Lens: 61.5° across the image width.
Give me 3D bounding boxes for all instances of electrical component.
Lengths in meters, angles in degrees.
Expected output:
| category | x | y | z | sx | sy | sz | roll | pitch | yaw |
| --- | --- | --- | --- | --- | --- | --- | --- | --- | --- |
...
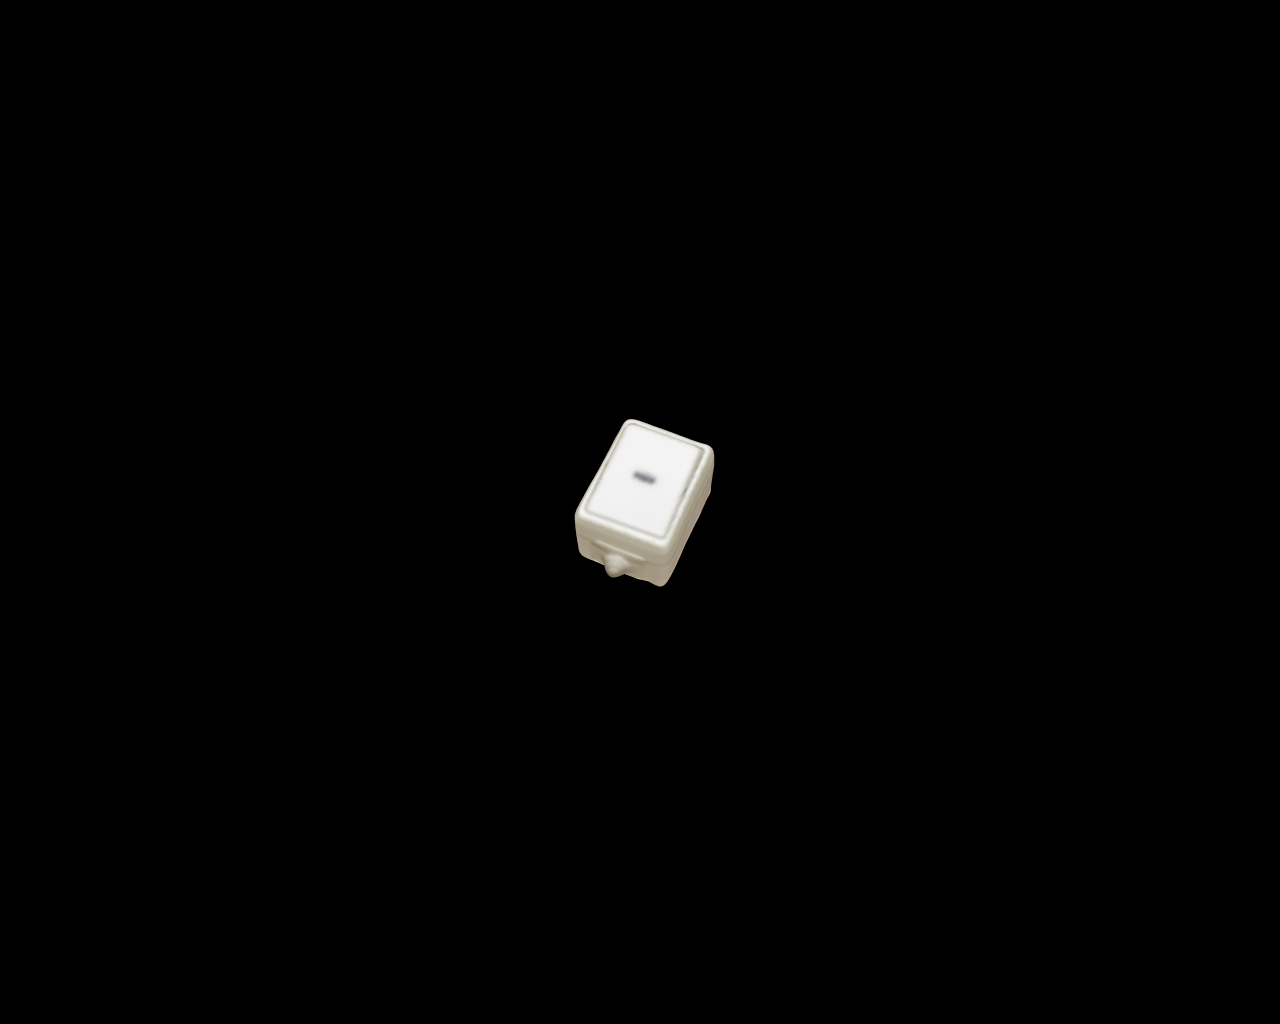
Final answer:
| category | x | y | z | sx | sy | sz | roll | pitch | yaw |
| --- | --- | --- | --- | --- | --- | --- | --- | --- | --- |
| electrical component | 0.001 | -0.003 | 0.650 | 0.062 | 0.096 | 0.061 | 21 | -28 | 12 |
